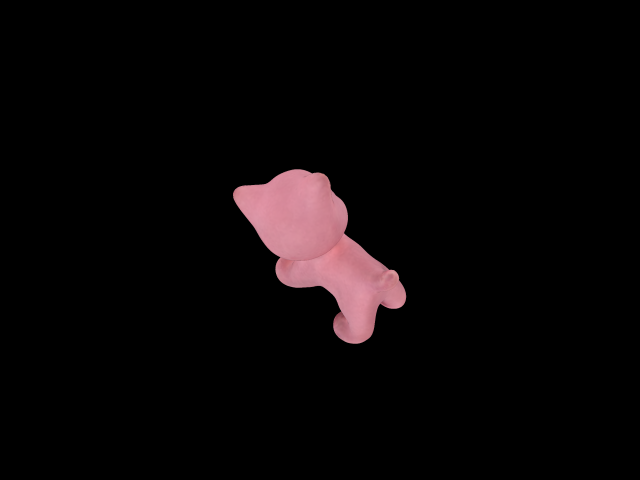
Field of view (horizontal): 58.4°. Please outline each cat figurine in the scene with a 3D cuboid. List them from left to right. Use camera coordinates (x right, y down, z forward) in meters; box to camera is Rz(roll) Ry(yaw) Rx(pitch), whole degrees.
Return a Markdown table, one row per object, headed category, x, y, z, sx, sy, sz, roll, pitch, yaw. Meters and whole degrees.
| category | x | y | z | sx | sy | sz | roll | pitch | yaw |
| --- | --- | --- | --- | --- | --- | --- | --- | --- | --- |
| cat figurine | 0.004 | 0.001 | 0.400 | 0.127 | 0.118 | 0.067 | 38 | 71 | 16 |
